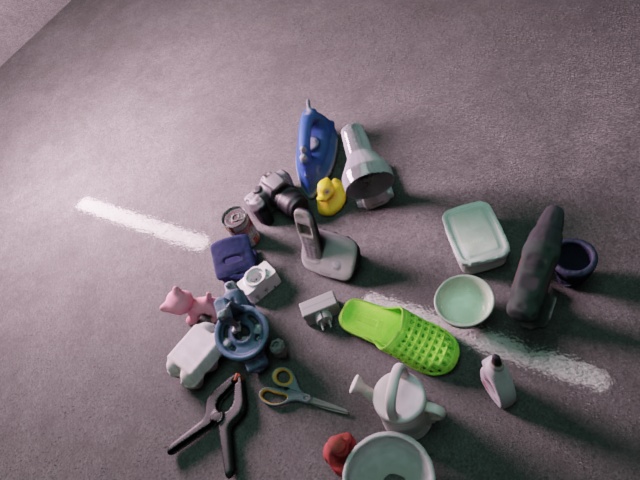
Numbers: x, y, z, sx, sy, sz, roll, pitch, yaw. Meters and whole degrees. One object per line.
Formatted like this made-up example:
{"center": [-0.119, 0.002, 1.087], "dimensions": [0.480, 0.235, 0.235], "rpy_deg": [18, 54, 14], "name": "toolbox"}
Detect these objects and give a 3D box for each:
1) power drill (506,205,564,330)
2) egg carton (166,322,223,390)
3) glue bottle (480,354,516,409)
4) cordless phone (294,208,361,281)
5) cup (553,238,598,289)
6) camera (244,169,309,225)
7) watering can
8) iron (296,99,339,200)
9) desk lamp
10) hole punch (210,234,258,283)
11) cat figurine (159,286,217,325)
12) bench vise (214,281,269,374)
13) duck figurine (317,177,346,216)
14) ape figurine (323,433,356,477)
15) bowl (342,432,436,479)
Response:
{"center": [0.423, 0.074, 1.116], "dimensions": [0.075, 0.209, 0.230], "rpy_deg": [15, 61, 27], "name": "power drill"}
{"center": [-0.273, 0.260, 1.299], "dimensions": [0.107, 0.069, 0.150], "rpy_deg": [26, 66, 32], "name": "egg carton"}
{"center": [0.323, 0.246, 1.046], "dimensions": [0.037, 0.173, 0.078], "rpy_deg": [-31, 51, -5], "name": "glue bottle"}
{"center": [0.012, 0.005, 1.318], "dimensions": [0.147, 0.185, 0.094], "rpy_deg": [14, 61, 27], "name": "cordless phone"}
{"center": [0.502, 0.062, 1.172], "dimensions": [0.117, 0.095, 0.091], "rpy_deg": [-22, 51, 2], "name": "cup"}
{"center": [-0.108, -0.107, 1.493], "dimensions": [0.143, 0.101, 0.136], "rpy_deg": [-43, 54, -14], "name": "camera"}
{"center": [0.140, 0.295, 1.057], "dimensions": [0.172, 0.194, 0.101], "rpy_deg": [-10, 53, 12], "name": "watering can"}
{"center": [-0.026, -0.252, 1.546], "dimensions": [0.118, 0.142, 0.258], "rpy_deg": [-5, 54, 15], "name": "iron"}
{"center": [0.109, -0.167, 1.393], "dimensions": [0.118, 0.214, 0.203], "rpy_deg": [-18, 51, 5], "name": "desk lamp"}
{"center": [-0.208, 0.051, 1.417], "dimensions": [0.108, 0.091, 0.101], "rpy_deg": [-17, 52, 6], "name": "hole punch"}
{"center": [-0.308, 0.149, 1.361], "dimensions": [0.127, 0.118, 0.067], "rpy_deg": [-10, 53, 11], "name": "cat figurine"}
{"center": [-0.194, 0.169, 1.243], "dimensions": [0.121, 0.220, 0.206], "rpy_deg": [-37, 52, -10], "name": "bench vise"}
{"center": [0.023, -0.125, 1.473], "dimensions": [0.077, 0.086, 0.105], "rpy_deg": [13, 60, 26], "name": "duck figurine"}
{"center": [0.038, 0.398, 1.081], "dimensions": [0.076, 0.092, 0.078], "rpy_deg": [18, 62, 28], "name": "ape figurine"}
{"center": [0.129, 0.439, 1.032], "dimensions": [0.167, 0.075, 0.167], "rpy_deg": [-9, 53, 12], "name": "bowl"}
